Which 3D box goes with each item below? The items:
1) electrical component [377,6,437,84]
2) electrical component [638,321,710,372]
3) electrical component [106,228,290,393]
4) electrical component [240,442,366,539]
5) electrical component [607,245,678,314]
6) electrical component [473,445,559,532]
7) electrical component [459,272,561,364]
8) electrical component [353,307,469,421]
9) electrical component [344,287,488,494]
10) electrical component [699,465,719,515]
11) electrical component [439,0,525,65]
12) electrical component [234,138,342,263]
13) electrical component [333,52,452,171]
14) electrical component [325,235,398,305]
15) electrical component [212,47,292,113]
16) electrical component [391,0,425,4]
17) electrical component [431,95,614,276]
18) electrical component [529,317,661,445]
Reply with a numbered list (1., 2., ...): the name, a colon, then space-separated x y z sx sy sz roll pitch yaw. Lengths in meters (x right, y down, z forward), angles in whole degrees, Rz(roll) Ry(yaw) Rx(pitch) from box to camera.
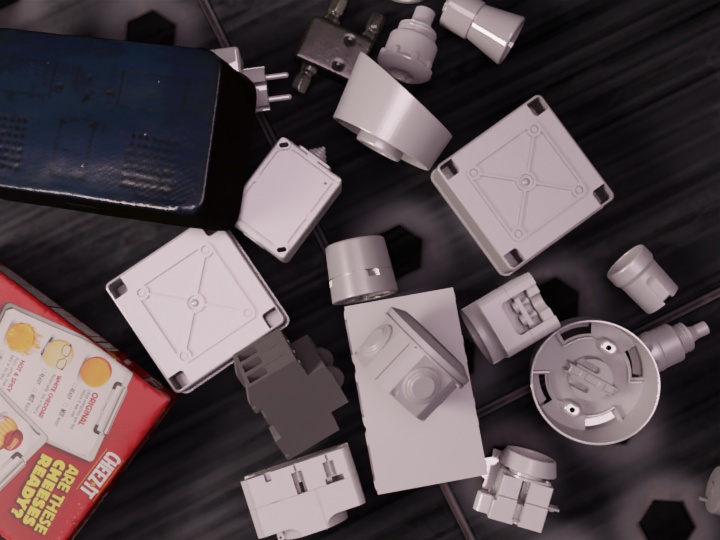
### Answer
1. electrical component: 0.045 -0.191 0.905 0.048 0.048 0.062 20 78 1
2. electrical component: 0.261 0.060 0.894 0.061 0.035 0.035 -24 86 -4
3. electrical component: -0.131 0.028 0.879 0.109 0.056 0.108 -34 87 -3
4. electrical component: -0.044 0.182 0.872 0.089 0.050 0.055 -18 86 -2
5. electrical component: 0.236 0.008 0.896 0.040 0.040 0.046 -44 93 -4
6. electrical component: 0.131 0.175 0.870 0.066 0.048 0.055 16 93 0
7. electrical component: 0.117 0.040 0.865 0.056 0.089 0.050 -30 86 -3
8. electrical component: 0.038 0.070 0.804 0.080 0.080 0.051 44 92 2
9. electrical component: 0.043 0.096 0.874 0.089 0.061 0.150 -10 86 -2
10. electrical component: 0.321 0.188 0.882 0.078 0.040 0.040 15 86 0
11. electrical component: 0.101 -0.208 0.909 0.065 0.044 0.044 31 86 6
12. electrical component: -0.058 -0.061 0.884 0.062 0.061 0.096 37 86 2
13. electrical component: 0.028 -0.126 0.874 0.099 0.099 0.064 29 92 1
14. electrical component: 0.000 0.000 0.885 0.055 0.055 0.047 -11 82 -2
15. electrical component: -0.096 -0.149 0.897 0.077 0.047 0.065 -8 86 -1
16. electrical component: 0.041 -0.260 0.910 0.048 0.048 0.062 9 78 0
17. electrical component: 0.133 -0.069 0.890 0.109 0.056 0.108 -36 87 -3
18. electrical component: 0.187 0.087 0.872 0.099 0.064 0.099 0 97 1
